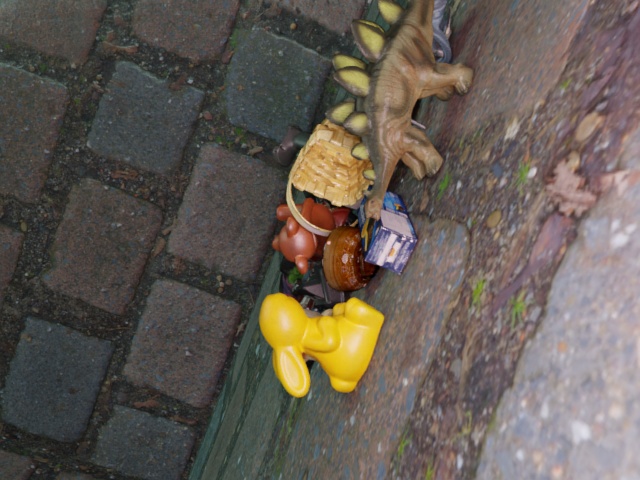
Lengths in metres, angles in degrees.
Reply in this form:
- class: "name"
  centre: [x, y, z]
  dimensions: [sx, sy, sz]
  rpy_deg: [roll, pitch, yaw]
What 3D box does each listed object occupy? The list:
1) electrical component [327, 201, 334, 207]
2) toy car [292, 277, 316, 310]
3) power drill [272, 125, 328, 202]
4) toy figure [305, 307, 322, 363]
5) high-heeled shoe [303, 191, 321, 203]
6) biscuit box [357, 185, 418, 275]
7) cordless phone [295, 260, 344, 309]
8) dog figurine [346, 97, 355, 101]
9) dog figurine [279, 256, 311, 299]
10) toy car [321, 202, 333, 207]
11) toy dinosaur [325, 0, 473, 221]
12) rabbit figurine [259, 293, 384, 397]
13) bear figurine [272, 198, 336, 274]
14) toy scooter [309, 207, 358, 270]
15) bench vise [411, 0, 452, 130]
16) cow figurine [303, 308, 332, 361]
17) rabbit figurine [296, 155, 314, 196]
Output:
- class: "electrical component"
  centre: [0.061, -0.114, 1.333]
  dimensions: [0.115, 0.058, 0.134]
  rpy_deg: [140, 150, -78]
- class: "toy car"
  centre: [-0.041, 0.171, 1.189]
  dimensions: [0.053, 0.089, 0.202]
  rpy_deg: [-85, 19, -65]
- class: "power drill"
  centre: [-0.016, -0.207, 1.307]
  dimensions: [0.208, 0.086, 0.232]
  rpy_deg: [12, 70, 42]
- class: "toy figure"
  centre: [-0.029, 0.207, 1.128]
  dimensions: [0.058, 0.064, 0.154]
  rpy_deg: [-4, -52, -57]
- class: "high-heeled shoe"
  centre: [-0.025, -0.087, 1.514]
  dimensions: [0.086, 0.145, 0.249]
  rpy_deg: [125, 166, -64]
- class: "biscuit box"
  centre: [0.101, -0.024, 0.844]
  dimensions: [0.203, 0.059, 0.062]
  rpy_deg: [-88, 20, -67]
- class: "cordless phone"
  centre: [0.037, 0.048, 1.089]
  dimensions: [0.184, 0.089, 0.146]
  rpy_deg: [-59, 5, -12]
- class: "dog figurine"
  centre: [0.122, -0.301, 1.265]
  dimensions: [0.172, 0.121, 0.190]
  rpy_deg: [-49, 4, 8]
- class: "dog figurine"
  centre: [-0.063, 0.133, 1.354]
  dimensions: [0.191, 0.108, 0.219]
  rpy_deg: [-67, -6, -86]
- class: "toy car"
  centre: [0.007, -0.026, 1.302]
  dimensions: [0.201, 0.056, 0.073]
  rpy_deg: [105, 146, -69]
- class: "toy dinosaur"
  centre: [0.121, -0.252, 0.805]
  dimensions: [0.105, 0.198, 0.471]
  rpy_deg: [150, 139, -72]
- class: "rabbit figurine"
  centre: [-0.015, 0.145, 0.795]
  dimensions: [0.162, 0.173, 0.122]
  rpy_deg: [-66, 12, -6]
- class: "bear figurine"
  centre: [-0.046, -0.005, 1.046]
  dimensions: [0.196, 0.132, 0.120]
  rpy_deg: [-42, -63, -60]
- class: "toy scooter"
  centre: [-0.002, -0.004, 1.181]
  dimensions: [0.183, 0.135, 0.075]
  rpy_deg: [-67, -8, 21]
- class: "bench vise"
  centre: [0.164, -0.315, 0.962]
  dimensions: [0.223, 0.129, 0.240]
  rpy_deg: [125, 168, -77]
- class: "cow figurine"
  centre: [-0.009, 0.163, 0.963]
  dimensions: [0.195, 0.127, 0.085]
  rpy_deg: [15, 84, 68]
- class: "rabbit figurine"
  centre: [0.035, -0.194, 1.446]
  dimensions: [0.121, 0.170, 0.159]
  rpy_deg: [-98, -11, -78]
